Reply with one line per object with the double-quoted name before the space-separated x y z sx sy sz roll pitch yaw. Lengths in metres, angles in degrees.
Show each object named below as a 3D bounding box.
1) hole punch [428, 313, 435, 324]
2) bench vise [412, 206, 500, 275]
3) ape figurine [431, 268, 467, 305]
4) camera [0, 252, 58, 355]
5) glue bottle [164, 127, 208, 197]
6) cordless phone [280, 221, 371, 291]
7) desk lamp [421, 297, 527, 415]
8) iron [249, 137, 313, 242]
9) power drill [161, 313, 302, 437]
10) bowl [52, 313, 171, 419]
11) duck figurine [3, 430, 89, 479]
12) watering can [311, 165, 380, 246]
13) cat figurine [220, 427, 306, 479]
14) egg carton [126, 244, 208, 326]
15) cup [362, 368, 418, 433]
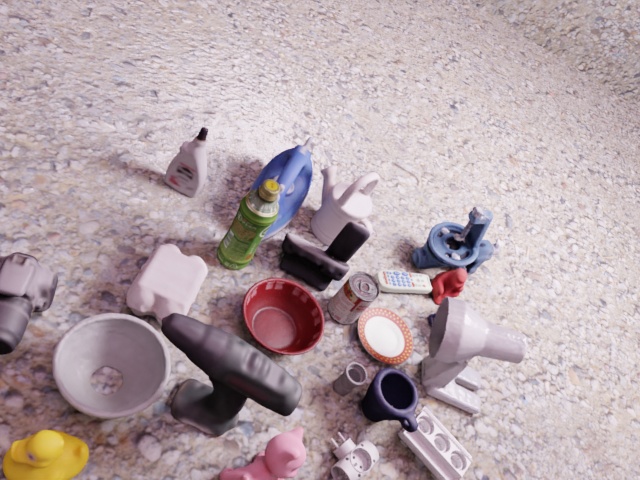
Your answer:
"hole punch" 0.307 0.180 1.244 0.101 0.091 0.108 -3 57 -33
"bench vise" 0.343 -0.009 1.328 0.208 0.219 0.121 -13 62 -37
"ape figurine" 0.299 0.098 1.305 0.078 0.092 0.076 18 47 -17
"camera" -0.476 0.088 0.841 0.143 0.100 0.137 17 48 -19
"glue bottle" -0.251 -0.160 1.127 0.078 0.173 0.037 27 45 -9
"cordless phone" 0.010 0.004 1.142 0.148 0.185 0.094 26 46 -10
"desk lamp" 0.281 0.219 1.109 0.203 0.213 0.118 25 46 -11
"iron" -0.081 -0.110 1.212 0.119 0.141 0.258 30 45 -6
"power drill" -0.151 0.212 0.859 0.230 0.208 0.075 26 45 -10
"bowl" -0.315 0.199 0.865 0.168 0.074 0.167 17 48 -19
"duck figurine" -0.361 0.283 0.762 0.105 0.086 0.077 7 52 -27
"watering can" 0.057 -0.083 1.235 0.173 0.194 0.101 38 45 2
"cat figurine" -0.075 0.340 0.865 0.128 0.117 0.067 -18 65 -39
"egg carton" -0.265 0.077 0.999 0.107 0.069 0.150 26 45 -10
"cup" 0.124 0.302 1.032 0.092 0.095 0.117 -14 63 -38
